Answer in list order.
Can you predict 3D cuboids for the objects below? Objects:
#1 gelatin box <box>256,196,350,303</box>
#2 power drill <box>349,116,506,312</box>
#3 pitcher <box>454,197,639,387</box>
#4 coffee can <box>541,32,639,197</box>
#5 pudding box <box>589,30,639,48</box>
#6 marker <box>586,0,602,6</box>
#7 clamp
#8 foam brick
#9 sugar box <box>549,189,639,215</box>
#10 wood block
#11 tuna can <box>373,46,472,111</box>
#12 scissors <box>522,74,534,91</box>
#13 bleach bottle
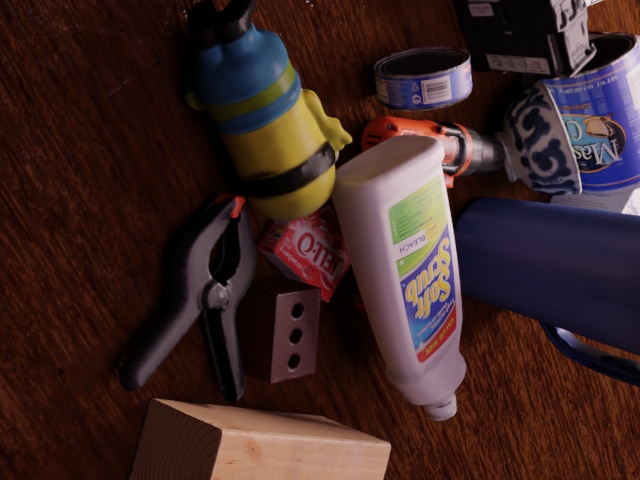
[{"bbox_3d":[-0.006,0.001,0.922,0.089,0.030,0.073,46,68,-42],"label":"gelatin box"},{"bbox_3d":[0.103,-0.020,1.010,0.184,0.057,0.188,3,96,-42],"label":"power drill"},{"bbox_3d":[0.250,0.038,1.038,0.144,0.243,0.149,32,78,-45],"label":"pitcher"},{"bbox_3d":[0.297,-0.131,1.113,0.102,0.103,0.140,-39,117,-32],"label":"coffee can"},{"bbox_3d":[0.323,-0.177,1.205,0.089,0.039,0.113,-6,104,-44],"label":"pudding box"},{"bbox_3d":[0.318,-0.278,1.187,0.120,0.020,0.020,-26,118,-38],"label":"marker"},{"bbox_3d":[-0.098,0.047,0.835,0.120,0.039,0.171,2,94,-51],"label":"clamp"},{"bbox_3d":[-0.037,0.075,0.894,0.052,0.051,0.078,-8,106,-44],"label":"foam brick"},{"bbox_3d":[0.281,0.002,1.170,0.176,0.093,0.048,-55,134,-20],"label":"sugar box"},{"bbox_3d":[-0.046,0.194,0.888,0.205,0.091,0.090,16,89,-47],"label":"wood block"},{"bbox_3d":[0.091,-0.143,0.943,0.086,0.086,0.034,-30,122,-37],"label":"tuna can"},{"bbox_3d":[0.219,-0.234,1.100,0.096,0.016,0.201,-46,130,-28],"label":"scissors"},{"bbox_3d":[0.084,0.042,0.926,0.102,0.068,0.251,-32,118,-31],"label":"bleach bottle"}]
